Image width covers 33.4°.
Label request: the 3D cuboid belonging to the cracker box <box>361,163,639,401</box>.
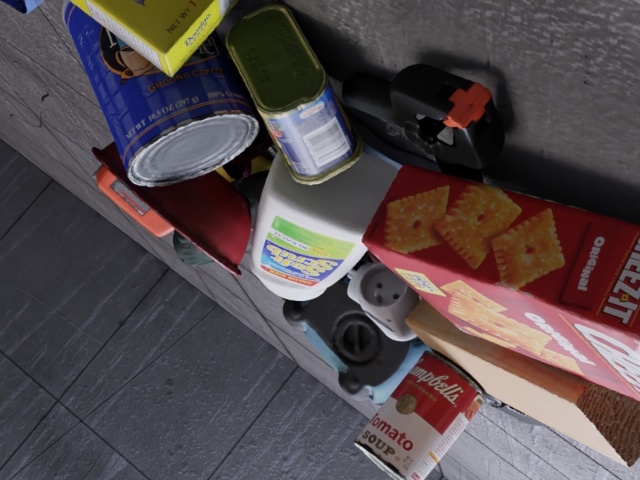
[{"bbox_3d":[0.155,0.037,0.683,0.214,0.072,0.164,21,167,44],"label":"cracker box"}]

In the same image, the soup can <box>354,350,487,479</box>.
[{"bbox_3d":[0.086,0.155,0.918,0.068,0.102,0.068,39,169,8],"label":"soup can"}]

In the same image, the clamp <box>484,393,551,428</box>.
[{"bbox_3d":[0.183,0.151,1.137,0.210,0.036,0.164,15,154,32],"label":"clamp"}]

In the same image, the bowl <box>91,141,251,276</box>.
[{"bbox_3d":[-0.109,-0.042,0.881,0.162,0.055,0.162,41,179,0],"label":"bowl"}]

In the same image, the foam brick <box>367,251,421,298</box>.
[{"bbox_3d":[0.083,0.015,0.971,0.053,0.051,0.078,32,168,32],"label":"foam brick"}]

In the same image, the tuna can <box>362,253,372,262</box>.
[{"bbox_3d":[0.081,0.025,1.066,0.086,0.033,0.086,37,169,8],"label":"tuna can"}]

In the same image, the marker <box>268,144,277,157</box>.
[{"bbox_3d":[-0.044,-0.094,1.034,0.020,0.020,0.121,26,163,50],"label":"marker"}]

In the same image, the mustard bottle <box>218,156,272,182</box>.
[{"bbox_3d":[-0.130,-0.102,1.181,0.192,0.058,0.096,35,168,18],"label":"mustard bottle"}]

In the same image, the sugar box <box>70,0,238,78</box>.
[{"bbox_3d":[-0.140,-0.200,0.718,0.176,0.093,0.048,37,168,6],"label":"sugar box"}]

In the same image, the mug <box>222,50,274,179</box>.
[{"bbox_3d":[-0.083,-0.107,0.899,0.082,0.093,0.117,31,142,57],"label":"mug"}]

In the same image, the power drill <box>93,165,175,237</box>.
[{"bbox_3d":[-0.182,-0.078,1.249,0.184,0.057,0.187,41,-160,-17],"label":"power drill"}]

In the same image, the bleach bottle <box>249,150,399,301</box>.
[{"bbox_3d":[-0.006,0.001,0.894,0.102,0.068,0.251,21,158,0],"label":"bleach bottle"}]

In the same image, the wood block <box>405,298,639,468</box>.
[{"bbox_3d":[0.176,0.085,0.848,0.090,0.090,0.206,45,168,-31],"label":"wood block"}]

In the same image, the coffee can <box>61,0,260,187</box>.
[{"bbox_3d":[-0.118,-0.125,0.786,0.103,0.102,0.140,82,164,-75],"label":"coffee can"}]

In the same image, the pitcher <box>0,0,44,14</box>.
[{"bbox_3d":[-0.292,-0.279,0.820,0.149,0.145,0.243,2,168,-6],"label":"pitcher"}]

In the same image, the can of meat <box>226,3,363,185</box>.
[{"bbox_3d":[-0.019,-0.103,0.748,0.102,0.057,0.084,63,-178,34],"label":"can of meat"}]

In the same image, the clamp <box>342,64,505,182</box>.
[{"bbox_3d":[0.065,-0.080,0.678,0.120,0.039,0.171,33,172,3],"label":"clamp"}]

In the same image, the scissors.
[{"bbox_3d":[0.045,-0.076,0.821,0.201,0.016,0.096,42,167,-17],"label":"scissors"}]
